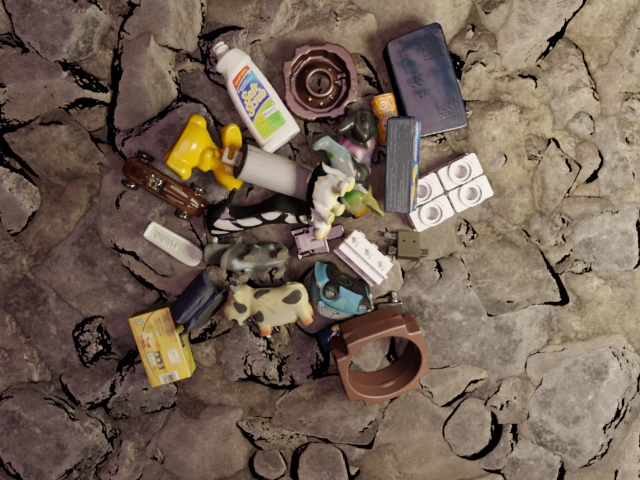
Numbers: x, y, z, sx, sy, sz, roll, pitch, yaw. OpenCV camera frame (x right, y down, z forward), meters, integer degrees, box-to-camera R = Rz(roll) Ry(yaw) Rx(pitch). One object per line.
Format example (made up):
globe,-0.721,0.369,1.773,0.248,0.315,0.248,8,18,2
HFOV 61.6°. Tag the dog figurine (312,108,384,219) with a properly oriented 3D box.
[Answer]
dog figurine,0.088,-0.153,1.178,0.191,0.108,0.219,-37,100,0

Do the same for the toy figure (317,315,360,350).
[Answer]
toy figure,0.071,0.204,1.236,0.154,0.064,0.058,-23,73,0

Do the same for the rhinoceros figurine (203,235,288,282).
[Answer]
rhinoceros figurine,-0.162,0.033,1.190,0.190,0.112,0.073,0,125,-14

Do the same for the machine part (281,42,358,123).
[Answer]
machine part,-0.001,-0.342,1.177,0.179,0.056,0.179,0,95,-2

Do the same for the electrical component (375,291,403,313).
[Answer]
electrical component,0.161,0.165,1.253,0.063,0.021,0.094,-4,97,0

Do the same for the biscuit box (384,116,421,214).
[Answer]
biscuit box,0.175,-0.159,1.140,0.063,0.059,0.202,6,102,22

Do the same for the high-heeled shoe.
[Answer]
high-heeled shoe,-0.127,-0.039,1.210,0.249,0.086,0.145,16,128,-19

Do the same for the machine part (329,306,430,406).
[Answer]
machine part,0.132,0.257,1.199,0.201,0.087,0.200,-20,121,-4

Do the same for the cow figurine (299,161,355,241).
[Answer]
cow figurine,0.001,-0.079,1.134,0.098,0.068,0.167,33,125,12

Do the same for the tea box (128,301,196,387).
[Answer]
tea box,-0.358,0.236,1.225,0.098,0.068,0.169,-15,95,-1

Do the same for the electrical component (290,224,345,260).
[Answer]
electrical component,-0.003,-0.004,1.219,0.119,0.048,0.074,-11,97,1

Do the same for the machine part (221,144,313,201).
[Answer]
machine part,-0.096,-0.143,1.156,0.243,0.079,0.079,15,96,-28

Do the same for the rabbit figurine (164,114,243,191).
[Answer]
rabbit figurine,-0.235,-0.183,1.176,0.173,0.122,0.162,35,85,-19

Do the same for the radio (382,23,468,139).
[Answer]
radio,0.228,-0.339,1.176,0.131,0.073,0.229,-18,95,1

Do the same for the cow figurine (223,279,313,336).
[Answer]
cow figurine,-0.122,0.139,1.180,0.195,0.085,0.127,-14,98,9

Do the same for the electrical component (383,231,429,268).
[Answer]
electrical component,0.195,0.022,1.230,0.102,0.045,0.078,-1,68,-4

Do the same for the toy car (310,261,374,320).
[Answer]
toy car,0.037,0.126,1.215,0.161,0.109,0.103,28,118,-18

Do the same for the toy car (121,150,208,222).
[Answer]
toy car,-0.347,-0.118,1.196,0.202,0.053,0.089,32,91,-3

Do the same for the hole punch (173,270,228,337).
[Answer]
hole punch,-0.273,0.134,1.197,0.142,0.116,0.092,-45,87,3

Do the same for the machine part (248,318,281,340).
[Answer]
machine part,-0.096,0.162,1.240,0.139,0.039,0.084,-43,87,5
